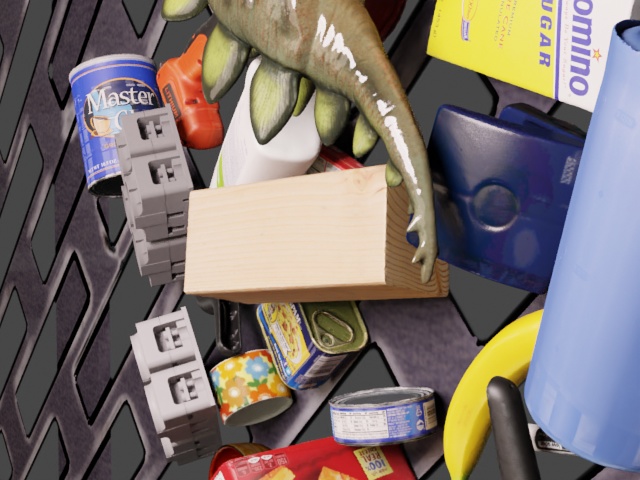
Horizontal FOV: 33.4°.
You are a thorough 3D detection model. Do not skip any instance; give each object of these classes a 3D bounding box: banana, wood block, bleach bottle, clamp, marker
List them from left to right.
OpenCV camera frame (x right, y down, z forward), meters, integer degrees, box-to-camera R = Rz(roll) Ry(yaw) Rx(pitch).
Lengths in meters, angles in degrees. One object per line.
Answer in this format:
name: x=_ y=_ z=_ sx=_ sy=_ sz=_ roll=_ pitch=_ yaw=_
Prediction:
clamp: x=-0.094 y=0.053 z=1.078 sx=0.120 sy=0.039 sz=0.172 roll=-65 pitch=21 yaw=-9
bleach bottle: x=-0.065 y=-0.070 z=1.007 sx=0.251 sy=0.068 sz=0.102 roll=133 pitch=138 yaw=-64
wood block: x=-0.005 y=0.001 z=0.865 sx=0.207 sy=0.090 sz=0.091 roll=-5 pitch=78 yaw=39
banana: x=0.134 y=0.108 z=0.774 sx=0.070 sy=0.037 sz=0.198 roll=56 pitch=136 yaw=39
clamp: x=0.144 y=0.207 z=0.735 sx=0.210 sy=0.036 sz=0.165 roll=46 pitch=129 yaw=27
marker: x=0.184 y=0.138 z=0.720 sx=0.121 sy=0.020 sz=0.020 roll=-7 pitch=87 yaw=56

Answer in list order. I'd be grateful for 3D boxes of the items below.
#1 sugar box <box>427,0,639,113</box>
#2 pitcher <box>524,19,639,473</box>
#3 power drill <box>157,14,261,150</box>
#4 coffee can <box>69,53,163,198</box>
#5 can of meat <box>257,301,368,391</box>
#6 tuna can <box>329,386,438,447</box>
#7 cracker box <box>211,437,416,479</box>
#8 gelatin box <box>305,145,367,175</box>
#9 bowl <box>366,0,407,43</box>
sugar box: x=0.149 y=-0.149 z=0.720 sx=0.176 sy=0.048 sz=0.093 roll=33 pitch=120 yaw=51
pitcher: x=0.198 y=0.012 z=0.589 sx=0.145 sy=0.149 sz=0.243 roll=24 pitch=119 yaw=24
power drill: x=-0.092 y=-0.172 z=1.070 sx=0.188 sy=0.057 sz=0.184 roll=-46 pitch=56 yaw=46
coffee can: x=-0.227 y=-0.130 z=1.230 sx=0.103 sy=0.102 sz=0.140 roll=-27 pitch=71 yaw=54
can of meat: x=-0.010 y=0.076 z=0.970 sx=0.084 sy=0.057 sz=0.102 roll=-53 pitch=50 yaw=47
tuna can: x=0.051 y=0.141 z=0.859 sx=0.086 sy=0.085 sz=0.034 roll=-7 pitch=89 yaw=56
cracker box: x=0.022 y=0.263 z=0.844 sx=0.214 sy=0.163 sz=0.072 roll=64 pitch=142 yaw=30
gelatin box: x=0.010 y=-0.035 z=0.953 sx=0.073 sy=0.030 sz=0.089 roll=39 pitch=124 yaw=50
bowl: x=-0.006 y=-0.226 z=0.886 sx=0.162 sy=0.055 sz=0.162 roll=14 pitch=114 yaw=34
